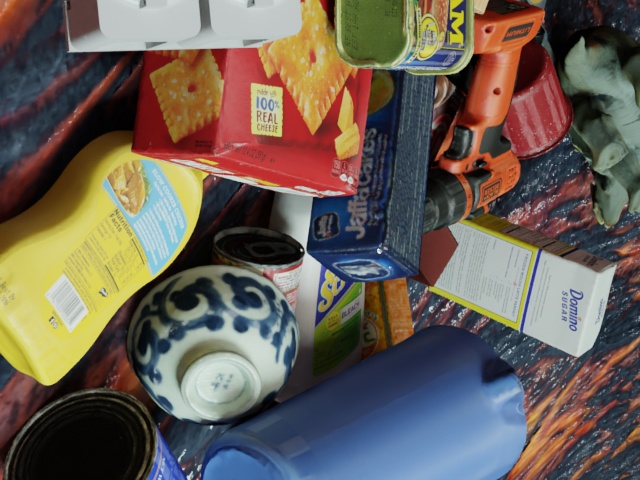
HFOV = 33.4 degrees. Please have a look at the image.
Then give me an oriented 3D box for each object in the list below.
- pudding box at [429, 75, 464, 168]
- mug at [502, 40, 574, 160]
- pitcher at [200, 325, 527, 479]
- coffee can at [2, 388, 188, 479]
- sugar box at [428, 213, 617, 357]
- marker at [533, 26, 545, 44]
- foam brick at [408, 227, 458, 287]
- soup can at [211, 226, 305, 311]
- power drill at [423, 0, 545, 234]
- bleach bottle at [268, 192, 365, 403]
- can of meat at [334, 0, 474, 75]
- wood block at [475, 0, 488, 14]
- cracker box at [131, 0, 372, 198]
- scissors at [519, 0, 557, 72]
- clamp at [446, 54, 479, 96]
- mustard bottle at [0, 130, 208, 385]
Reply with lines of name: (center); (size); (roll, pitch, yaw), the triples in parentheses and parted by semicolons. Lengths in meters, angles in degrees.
pudding box: (0.073, -0.104, 0.907); (0.113, 0.039, 0.090); (24, 91, -59)
mug: (0.177, -0.129, 1.008); (0.117, 0.093, 0.081); (-42, 140, -6)
pitcher: (0.027, 0.160, 0.789); (0.242, 0.145, 0.149); (-16, 124, -45)
coffee can: (-0.137, 0.180, 0.720); (0.102, 0.103, 0.140); (-49, 145, -26)
sugar box: (0.197, 0.037, 1.057); (0.048, 0.176, 0.093); (-22, 128, -49)
marker: (0.206, -0.166, 1.069); (0.020, 0.020, 0.121); (-43, 152, -33)
foam brick: (0.086, -0.001, 0.983); (0.051, 0.053, 0.078); (-58, 149, -12)
soup can: (-0.052, 0.049, 0.793); (0.068, 0.069, 0.102); (-20, 127, -50)
power drill: (0.120, -0.102, 0.889); (0.184, 0.057, 0.188); (-28, 134, -48)
bleach bottle: (-0.006, 0.001, 0.839); (0.102, 0.068, 0.251); (-29, 131, -45)
can of meat: (0.052, -0.153, 0.656); (0.083, 0.058, 0.102); (-12, 104, -56)
wood block: (0.096, -0.277, 0.751); (0.090, 0.090, 0.206); (16, 97, -37)
cracker box: (-0.027, -0.142, 0.652); (0.164, 0.072, 0.214); (12, 85, -59)
scissors: (0.225, -0.225, 1.075); (0.201, 0.016, 0.096); (5, 111, -57)
clamp: (0.130, -0.222, 0.916); (0.164, 0.036, 0.210); (-45, 140, -30)
mustard bottle: (-0.127, -0.010, 0.648); (0.191, 0.058, 0.096); (-48, 136, -27)
